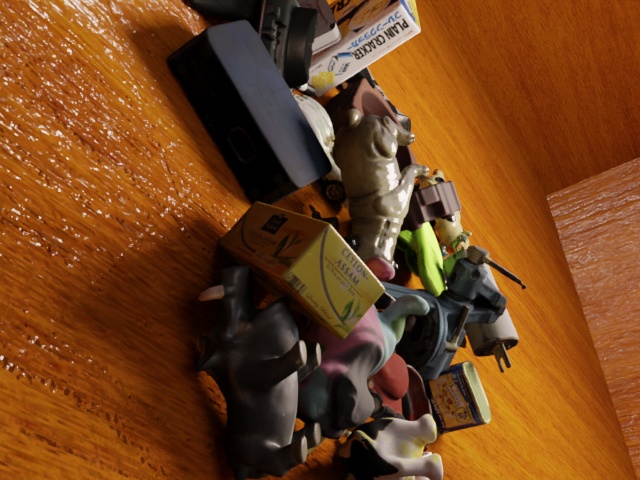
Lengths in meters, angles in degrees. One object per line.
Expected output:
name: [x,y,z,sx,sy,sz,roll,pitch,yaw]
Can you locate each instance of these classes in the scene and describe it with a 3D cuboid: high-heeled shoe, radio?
high-heeled shoe: [0.107,-0.280,1.138,0.145,0.086,0.248,44,-5,31]
radio: [-0.084,-0.160,0.692,0.229,0.073,0.131,58,30,-10]

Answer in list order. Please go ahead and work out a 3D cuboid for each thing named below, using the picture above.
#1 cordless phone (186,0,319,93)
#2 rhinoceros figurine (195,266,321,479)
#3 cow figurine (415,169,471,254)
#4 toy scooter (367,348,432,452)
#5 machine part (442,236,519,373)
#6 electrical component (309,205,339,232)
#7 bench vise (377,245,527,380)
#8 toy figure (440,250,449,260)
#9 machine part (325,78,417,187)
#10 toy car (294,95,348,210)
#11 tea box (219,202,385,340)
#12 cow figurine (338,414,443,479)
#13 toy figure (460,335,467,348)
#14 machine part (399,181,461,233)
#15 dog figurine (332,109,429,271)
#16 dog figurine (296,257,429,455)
cordless phone: [-0.104,-0.291,0.764,0.184,0.089,0.146,8,92,-30]
rhinoceros figurine: [-0.058,0.117,0.491,0.073,0.112,0.190,15,67,-74]
cow figurine: [0.278,-0.052,1.195,0.194,0.085,0.127,63,23,-9]
toy scooter: [0.096,0.214,0.695,0.183,0.075,0.135,46,30,-37]
machine part: [0.266,0.103,0.901,0.079,0.079,0.243,28,39,-48]
electrical component: [-0.002,-0.001,0.737,0.102,0.045,0.078,-59,147,-54]
bench vise: [0.148,0.098,0.777,0.240,0.223,0.129,15,28,-24]
toy figure: [0.255,0.080,1.086,0.064,0.058,0.154,92,-5,-54]
machine part: [0.089,-0.173,0.974,0.201,0.087,0.201,51,31,-21]
toy car: [0.010,-0.139,0.846,0.201,0.056,0.073,58,29,-13]
tea box: [-0.025,0.024,0.547,0.068,0.170,0.098,-49,121,-13]
cow figurine: [0.059,0.236,0.585,0.098,0.167,0.068,5,59,-12]
toy figure: [0.215,0.146,0.942,0.089,0.082,0.180,56,33,6]
machine part: [0.144,-0.042,0.881,0.179,0.179,0.056,-18,87,-61]
dog figurine: [0.059,-0.059,0.723,0.172,0.121,0.190,41,52,-27]
dog figurine: [0.009,0.122,0.606,0.219,0.192,0.108,-53,123,-20]
